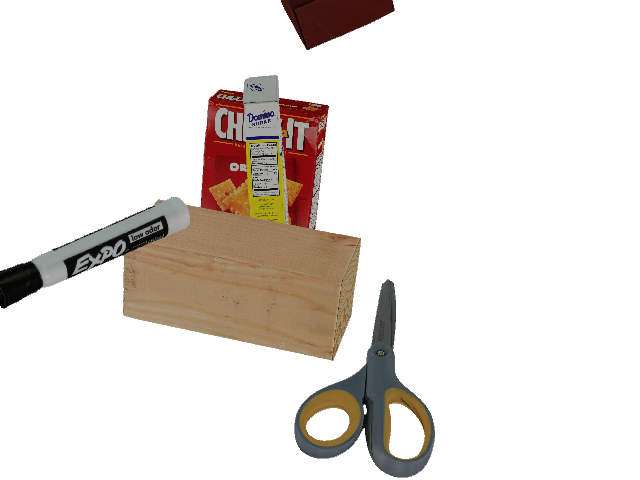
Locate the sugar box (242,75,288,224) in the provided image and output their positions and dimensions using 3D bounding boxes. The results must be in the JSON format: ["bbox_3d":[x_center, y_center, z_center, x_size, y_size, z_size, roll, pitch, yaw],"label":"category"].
[{"bbox_3d":[-0.064,-0.092,1.228,0.048,0.176,0.093,-5,26,0],"label":"sugar box"}]

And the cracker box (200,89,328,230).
[{"bbox_3d":[-0.084,-0.096,1.531,0.164,0.214,0.072,9,22,7],"label":"cracker box"}]

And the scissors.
[{"bbox_3d":[0.023,0.086,0.718,0.096,0.016,0.202,-3,32,-8],"label":"scissors"}]

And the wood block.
[{"bbox_3d":[-0.074,0.036,1.017,0.206,0.090,0.090,11,28,9],"label":"wood block"}]

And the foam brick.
[{"bbox_3d":[0.010,-0.192,0.812,0.078,0.053,0.051,-25,-31,-2],"label":"foam brick"}]

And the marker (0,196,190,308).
[{"bbox_3d":[-0.125,0.006,0.576,0.120,0.020,0.020,-26,15,-32],"label":"marker"}]
